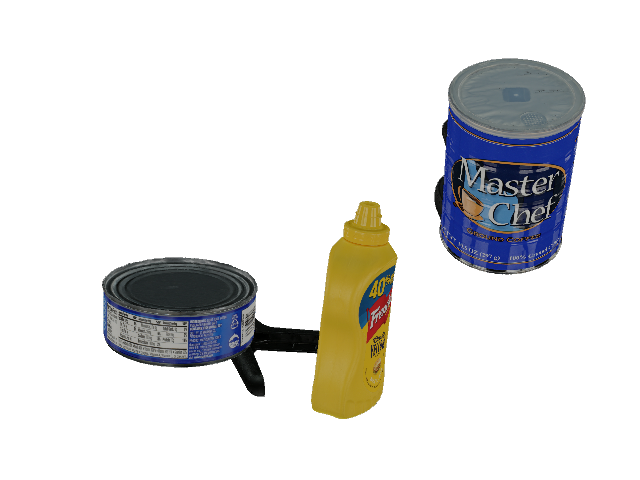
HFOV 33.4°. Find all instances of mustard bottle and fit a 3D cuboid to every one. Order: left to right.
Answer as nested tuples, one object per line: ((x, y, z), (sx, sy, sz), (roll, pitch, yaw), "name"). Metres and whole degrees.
((0.034, 0.058, 0.968), (0.058, 0.192, 0.096), (13, 19, 24), "mustard bottle")

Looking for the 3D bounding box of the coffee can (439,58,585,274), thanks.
((0.149, -0.059, 0.850), (0.103, 0.140, 0.103), (-1, 41, 1), "coffee can")

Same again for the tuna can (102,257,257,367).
((-0.078, 0.039, 0.597), (0.086, 0.034, 0.086), (3, 18, -1), "tuna can")

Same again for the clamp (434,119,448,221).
((0.163, -0.069, 1.160), (0.120, 0.039, 0.171), (23, 49, 20), "clamp")

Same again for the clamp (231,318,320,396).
((-0.092, 0.119, 1.233), (0.210, 0.036, 0.164), (14, 22, 29), "clamp")
